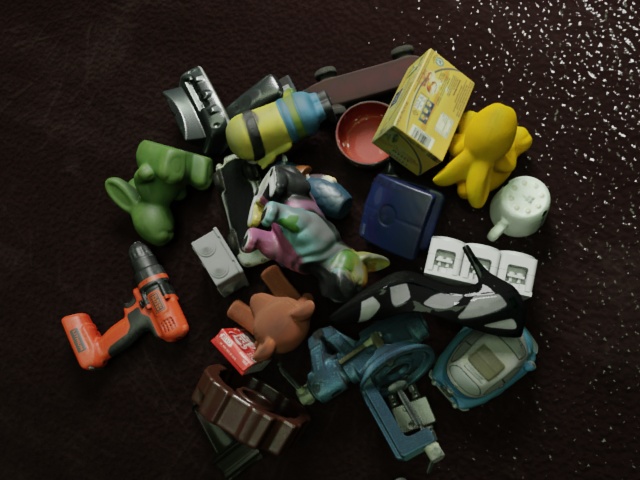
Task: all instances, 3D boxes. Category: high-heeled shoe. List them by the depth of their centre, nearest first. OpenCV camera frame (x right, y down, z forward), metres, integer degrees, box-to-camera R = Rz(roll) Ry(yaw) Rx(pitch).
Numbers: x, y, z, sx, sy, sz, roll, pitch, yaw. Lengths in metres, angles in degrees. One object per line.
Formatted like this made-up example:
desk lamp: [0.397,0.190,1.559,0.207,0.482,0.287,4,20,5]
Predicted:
high-heeled shoe: [0.149,0.108,0.742,0.249,0.086,0.145,-27,90,13]

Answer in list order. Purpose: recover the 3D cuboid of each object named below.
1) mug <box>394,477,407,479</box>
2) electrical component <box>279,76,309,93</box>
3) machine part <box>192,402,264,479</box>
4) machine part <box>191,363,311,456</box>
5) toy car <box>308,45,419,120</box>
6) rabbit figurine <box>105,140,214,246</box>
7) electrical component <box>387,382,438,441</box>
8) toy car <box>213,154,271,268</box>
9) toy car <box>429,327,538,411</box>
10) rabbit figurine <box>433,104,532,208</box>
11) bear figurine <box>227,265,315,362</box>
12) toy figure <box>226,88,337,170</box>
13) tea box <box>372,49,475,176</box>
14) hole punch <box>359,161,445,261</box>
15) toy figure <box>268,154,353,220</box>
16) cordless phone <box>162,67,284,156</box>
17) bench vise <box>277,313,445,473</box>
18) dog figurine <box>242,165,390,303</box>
mug: [0.132,0.400,0.741,0.107,0.109,0.081,42,83,2]
electrical component: [-0.050,-0.242,0.941,0.119,0.047,0.075,-23,76,6]
machine part: [-0.154,0.301,0.845,0.084,0.039,0.139,-37,76,6]
machine part: [-0.100,0.244,0.781,0.179,0.179,0.056,29,87,15]
toy car: [0.082,-0.265,0.919,0.202,0.053,0.089,-16,88,4]
rabbit figurine: [-0.285,-0.079,0.915,0.159,0.121,0.170,16,96,17]
electrical component: [0.139,0.263,0.807,0.063,0.021,0.094,-24,71,5]
toy car: [-0.127,-0.053,0.909,0.074,0.056,0.202,-19,74,12]
toy car: [0.235,0.169,0.771,0.161,0.103,0.109,-39,73,-2]
rabbit figurine: [0.237,-0.136,0.802,0.122,0.173,0.162,35,82,11]
bear figurine: [-0.073,0.107,0.786,0.132,0.195,0.120,42,86,10]
toy figure: [-0.066,-0.190,0.871,0.180,0.089,0.082,-24,45,7]
tea box: [0.161,-0.197,0.832,0.098,0.068,0.169,35,63,-13]
hole punch: [0.122,-0.038,0.827,0.116,0.092,0.142,19,109,14]
toy figure: [-0.019,-0.087,0.896,0.155,0.057,0.064,32,77,20]
cordless phone: [-0.162,-0.248,0.923,0.184,0.088,0.146,-32,74,15]
bench vise: [0.082,0.211,0.757,0.224,0.128,0.241,-25,51,-8]
dog figurine: [-0.002,-0.003,0.828,0.219,0.108,0.192,27,41,-19]
